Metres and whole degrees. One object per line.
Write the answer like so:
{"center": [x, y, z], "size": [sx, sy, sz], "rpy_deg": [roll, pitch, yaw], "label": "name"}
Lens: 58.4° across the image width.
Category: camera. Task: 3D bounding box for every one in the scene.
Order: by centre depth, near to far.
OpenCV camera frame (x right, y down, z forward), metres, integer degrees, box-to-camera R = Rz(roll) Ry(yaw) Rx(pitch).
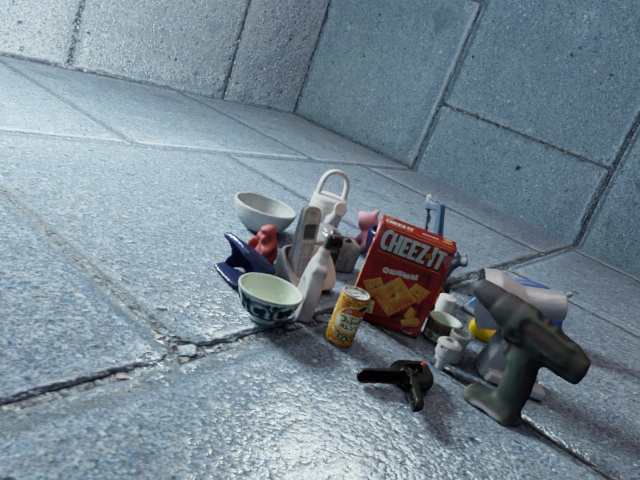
{"center": [0.013, 0.005, 1.422], "size": [0.144, 0.101, 0.136], "rpy_deg": [8, 22, -35], "label": "camera"}

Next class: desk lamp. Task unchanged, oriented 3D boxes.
{"center": [0.382, 0.177, 1.139], "size": [0.203, 0.213, 0.118], "rpy_deg": [21, 18, 1], "label": "desk lamp"}

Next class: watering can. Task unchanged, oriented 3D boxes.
{"center": [0.028, -0.100, 1.595], "size": [0.101, 0.194, 0.172], "rpy_deg": [3, 25, -44], "label": "watering can"}

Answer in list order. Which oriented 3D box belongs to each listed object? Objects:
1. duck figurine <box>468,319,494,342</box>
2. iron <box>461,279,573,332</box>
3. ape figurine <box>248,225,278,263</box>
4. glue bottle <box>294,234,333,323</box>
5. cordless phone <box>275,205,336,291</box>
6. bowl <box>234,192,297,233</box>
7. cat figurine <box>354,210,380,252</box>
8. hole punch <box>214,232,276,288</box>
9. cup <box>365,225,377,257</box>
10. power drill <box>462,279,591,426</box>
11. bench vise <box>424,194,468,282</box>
{"center": [0.399, 0.187, 1.338], "size": [0.105, 0.086, 0.077], "rpy_deg": [0, 26, -47], "label": "duck figurine"}
{"center": [0.503, 0.158, 1.447], "size": [0.258, 0.141, 0.118], "rpy_deg": [19, 18, -4], "label": "iron"}
{"center": [-0.124, 0.007, 1.278], "size": [0.076, 0.092, 0.077], "rpy_deg": [14, 19, -19], "label": "ape figurine"}
{"center": [-0.008, 0.068, 1.094], "size": [0.037, 0.173, 0.078], "rpy_deg": [15, 18, -15], "label": "glue bottle"}
{"center": [-0.012, 0.018, 1.215], "size": [0.093, 0.185, 0.148], "rpy_deg": [33, 22, 36], "label": "cordless phone"}
{"center": [-0.148, -0.059, 1.476], "size": [0.167, 0.075, 0.167], "rpy_deg": [19, 18, -6], "label": "bowl"}
{"center": [0.142, -0.032, 1.647], "size": [0.067, 0.118, 0.127], "rpy_deg": [14, 19, -18], "label": "cat figurine"}
{"center": [-0.146, 0.039, 1.160], "size": [0.101, 0.091, 0.108], "rpy_deg": [4, 24, -41], "label": "hole punch"}
{"center": [0.162, 0.024, 1.541], "size": [0.092, 0.095, 0.117], "rpy_deg": [17, 18, -12], "label": "cup"}
{"center": [0.336, 0.207, 1.007], "size": [0.228, 0.208, 0.076], "rpy_deg": [29, 20, 26], "label": "power drill"}
{"center": [0.319, -0.005, 1.595], "size": [0.207, 0.220, 0.121], "rpy_deg": [19, 18, -4], "label": "bench vise"}
